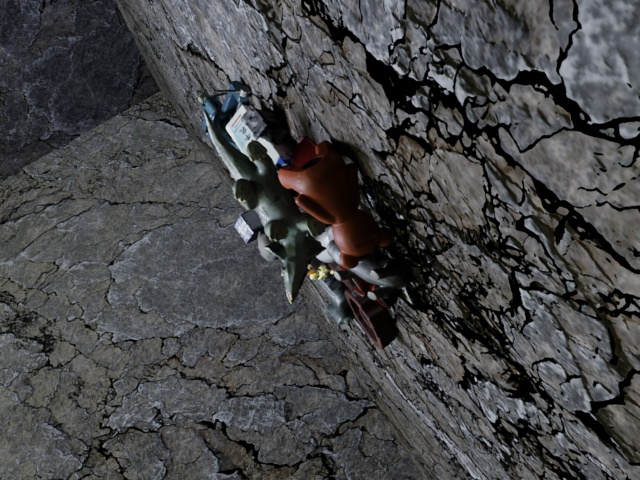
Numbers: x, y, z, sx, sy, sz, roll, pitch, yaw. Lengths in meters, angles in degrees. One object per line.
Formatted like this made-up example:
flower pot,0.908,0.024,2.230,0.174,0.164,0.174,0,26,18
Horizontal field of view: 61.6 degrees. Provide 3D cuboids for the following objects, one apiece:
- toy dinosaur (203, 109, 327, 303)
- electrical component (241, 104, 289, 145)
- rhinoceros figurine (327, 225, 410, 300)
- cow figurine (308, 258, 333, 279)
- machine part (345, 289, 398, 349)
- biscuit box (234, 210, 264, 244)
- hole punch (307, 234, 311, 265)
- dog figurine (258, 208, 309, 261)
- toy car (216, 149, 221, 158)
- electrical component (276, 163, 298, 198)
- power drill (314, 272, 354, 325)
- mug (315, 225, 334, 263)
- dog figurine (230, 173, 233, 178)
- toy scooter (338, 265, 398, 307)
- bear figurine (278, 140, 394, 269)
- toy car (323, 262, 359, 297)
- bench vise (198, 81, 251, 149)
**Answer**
toy dinosaur,-0.106,-0.077,1.093,0.404,0.131,0.192,59,167,-2
electrical component,-0.107,-0.246,1.173,0.119,0.047,0.075,3,-135,-51
rhinoceros figurine,0.081,0.030,1.007,0.191,0.112,0.073,35,142,35
cow figurine,-0.010,0.057,1.512,0.098,0.068,0.167,69,-163,13
machine part,0.133,0.195,1.405,0.179,0.056,0.179,56,170,14
biscuit box,-0.113,-0.066,1.337,0.059,0.203,0.063,54,144,9
hole punch,-0.003,-0.004,1.387,0.142,0.092,0.115,-123,28,-76
dog figurine,-0.085,-0.063,1.254,0.172,0.190,0.121,56,170,16
toy car,-0.255,-0.299,1.623,0.103,0.109,0.161,37,154,27
electrical component,-0.064,-0.121,1.124,0.094,0.021,0.063,49,168,35
power drill,0.039,0.164,1.734,0.232,0.086,0.207,44,157,43
mug,0.036,0.014,1.235,0.109,0.081,0.107,60,162,6
dog figurine,-0.118,-0.157,1.398,0.219,0.191,0.108,3,-126,-61
toy scooter,0.090,0.067,1.158,0.184,0.075,0.135,53,171,-4
bear figurine,0.032,-0.059,0.926,0.195,0.120,0.132,56,176,-25
toy car,0.061,0.082,1.393,0.089,0.053,0.202,46,180,-16
bench vise,-0.226,-0.323,1.363,0.223,0.129,0.240,64,152,15
